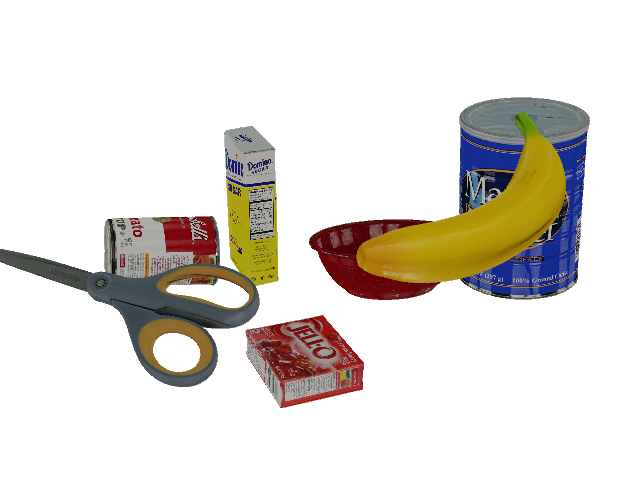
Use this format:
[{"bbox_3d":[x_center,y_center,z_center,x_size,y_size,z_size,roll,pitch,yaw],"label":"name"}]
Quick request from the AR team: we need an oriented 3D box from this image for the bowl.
[{"bbox_3d":[0.070,0.022,1.088,0.162,0.055,0.162,-3,13,1],"label":"bowl"}]

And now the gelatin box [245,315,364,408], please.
[{"bbox_3d":[-0.015,0.098,0.888,0.073,0.030,0.089,-9,27,-20],"label":"gelatin box"}]

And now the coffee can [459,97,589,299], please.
[{"bbox_3d":[0.165,-0.036,0.882,0.103,0.140,0.103,-2,24,1],"label":"coffee can"}]

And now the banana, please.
[{"bbox_3d":[0.103,-0.016,0.669,0.070,0.037,0.197,32,46,23],"label":"banana"}]

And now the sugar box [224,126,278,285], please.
[{"bbox_3d":[-0.085,-0.042,1.308,0.048,0.176,0.093,-11,26,-17],"label":"sugar box"}]

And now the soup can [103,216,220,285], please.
[{"bbox_3d":[-0.153,0.011,1.024,0.102,0.068,0.069,-1,0,-18],"label":"soup can"}]

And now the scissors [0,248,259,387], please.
[{"bbox_3d":[-0.141,0.047,0.701,0.202,0.096,0.016,2,-35,10],"label":"scissors"}]
